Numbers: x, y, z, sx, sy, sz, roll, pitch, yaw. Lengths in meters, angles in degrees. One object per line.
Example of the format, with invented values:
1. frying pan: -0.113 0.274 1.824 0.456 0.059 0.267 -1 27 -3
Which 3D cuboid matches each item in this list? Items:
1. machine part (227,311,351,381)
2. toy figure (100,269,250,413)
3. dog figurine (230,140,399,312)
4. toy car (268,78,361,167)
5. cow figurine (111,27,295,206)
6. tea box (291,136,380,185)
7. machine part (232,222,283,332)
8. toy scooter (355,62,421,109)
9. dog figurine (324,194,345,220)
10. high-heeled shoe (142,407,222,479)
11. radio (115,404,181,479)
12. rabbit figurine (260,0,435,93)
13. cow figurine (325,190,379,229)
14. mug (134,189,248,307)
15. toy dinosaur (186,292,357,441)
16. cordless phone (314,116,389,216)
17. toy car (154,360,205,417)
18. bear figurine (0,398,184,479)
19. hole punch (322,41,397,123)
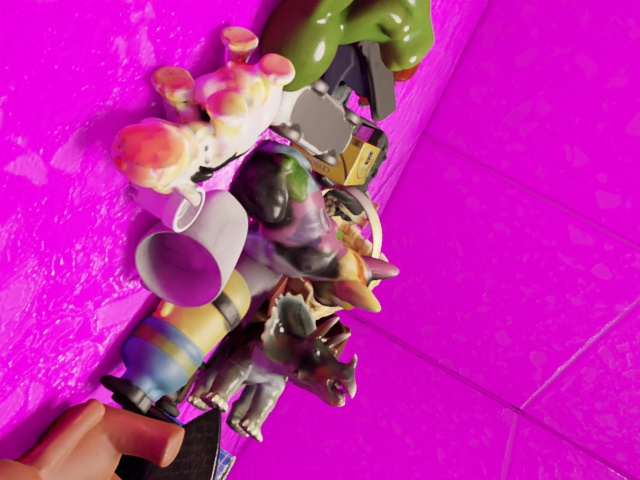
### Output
1. machine part: -0.053 0.164 0.979 0.087 0.201 0.201 -65 171 14
2. toy figure: -0.149 0.102 0.582 0.180 0.089 0.082 -58 180 -32
3. dog figurine: -0.001 -0.002 0.667 0.108 0.219 0.191 -57 173 -45
4. toy car: -0.009 -0.140 0.621 0.073 0.056 0.201 -60 159 6
5. cow figurine: -0.090 -0.080 0.401 0.167 0.068 0.098 -52 174 -38
6. tea box: 0.025 -0.131 0.803 0.068 0.098 0.169 -63 170 11
7. machine part: -0.092 0.040 0.753 0.243 0.079 0.079 -54 170 -31
8. toy scooter: 0.110 -0.278 0.883 0.135 0.075 0.184 -64 168 21
9. dog figurine: -0.017 0.007 1.094 0.172 0.121 0.190 -62 158 -11
10. high-heeled shoe: -0.188 0.324 0.665 0.249 0.086 0.145 -55 174 -19
11. radio: -0.267 0.315 0.671 0.229 0.073 0.131 -58 170 -30
12. rabbit figurine: 0.020 -0.202 0.483 0.170 0.121 0.159 -42 163 -17
13. cow figurine: 0.057 -0.082 1.156 0.085 0.127 0.195 -57 -175 -15
14. mug: -0.116 0.006 0.504 0.109 0.080 0.107 -37 -165 33
15. toy dinosaur: -0.097 0.182 0.799 0.192 0.131 0.405 -54 -166 -24
16. cordless phone: 0.077 -0.125 0.988 0.146 0.089 0.184 -59 152 -7
17. toy car: -0.190 0.176 0.710 0.089 0.053 0.202 -61 177 -27
18. bear figurine: -0.213 0.205 0.432 0.120 0.132 0.196 -64 178 3
19. hole punch: 0.049 -0.223 0.732 0.142 0.092 0.115 -42 130 -58
